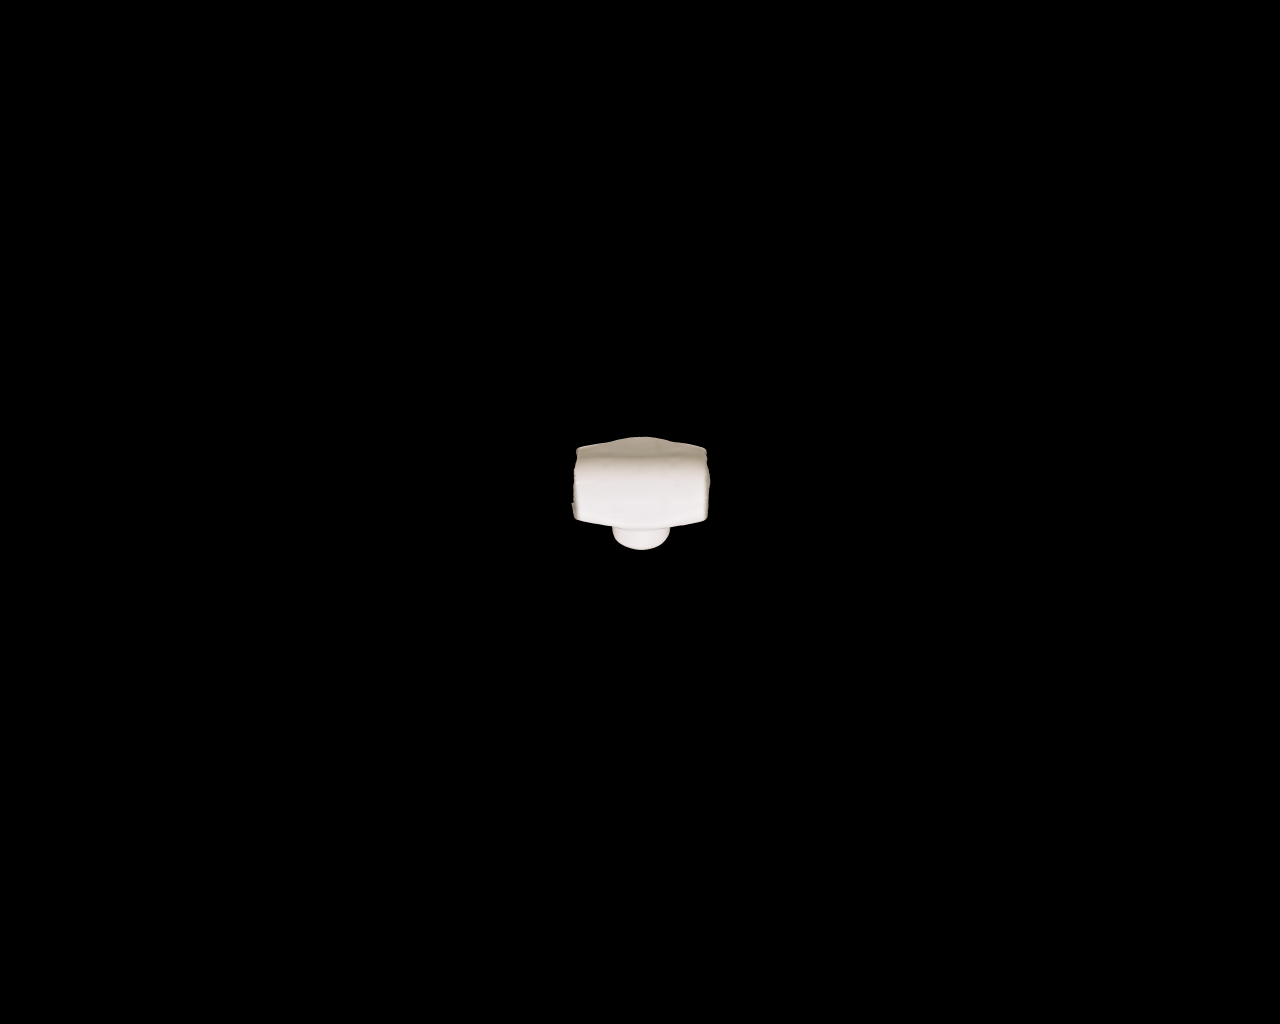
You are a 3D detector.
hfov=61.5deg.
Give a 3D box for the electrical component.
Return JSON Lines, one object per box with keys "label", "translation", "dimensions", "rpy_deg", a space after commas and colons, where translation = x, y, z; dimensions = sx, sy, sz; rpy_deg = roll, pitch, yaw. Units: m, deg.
{"label": "electrical component", "translation": [0.001, -0.003, 0.650], "dimensions": [0.077, 0.079, 0.044], "rpy_deg": [0, 37, 0]}
